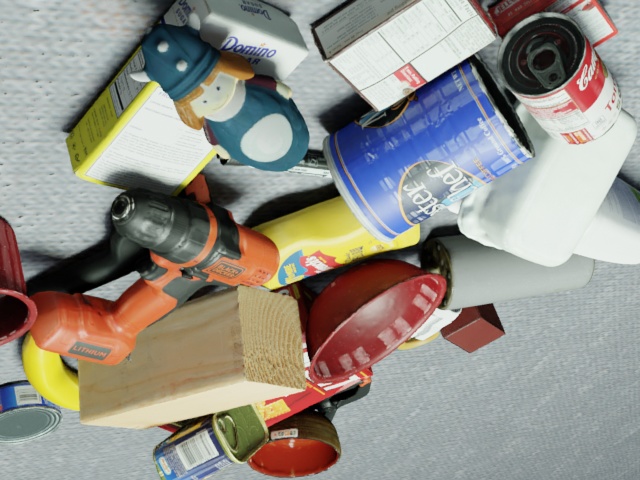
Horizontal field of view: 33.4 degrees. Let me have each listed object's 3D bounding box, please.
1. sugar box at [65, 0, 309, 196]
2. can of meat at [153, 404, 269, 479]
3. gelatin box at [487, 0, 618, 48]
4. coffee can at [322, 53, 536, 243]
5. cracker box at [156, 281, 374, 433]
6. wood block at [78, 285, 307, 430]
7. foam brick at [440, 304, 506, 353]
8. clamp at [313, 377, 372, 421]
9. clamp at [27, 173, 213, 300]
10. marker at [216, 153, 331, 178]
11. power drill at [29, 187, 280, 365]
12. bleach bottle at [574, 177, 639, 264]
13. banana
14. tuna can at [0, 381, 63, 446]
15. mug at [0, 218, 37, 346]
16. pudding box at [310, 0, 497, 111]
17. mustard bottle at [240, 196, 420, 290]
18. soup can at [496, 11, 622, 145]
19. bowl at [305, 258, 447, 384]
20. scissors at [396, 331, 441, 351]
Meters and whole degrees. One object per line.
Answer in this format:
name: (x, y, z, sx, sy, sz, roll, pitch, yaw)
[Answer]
sugar box: (-0.099, -0.104, 0.773, 0.093, 0.048, 0.176, 13, 133, -43)
can of meat: (-0.111, 0.206, 1.079, 0.084, 0.057, 0.102, -29, 179, 18)
gelatin box: (0.183, -0.172, 0.836, 0.073, 0.030, 0.089, -31, 148, 22)
coffee can: (0.087, -0.075, 0.864, 0.140, 0.103, 0.102, -31, 148, 18)
cracker box: (-0.071, 0.144, 1.157, 0.214, 0.072, 0.164, -28, 148, 13)
wood block: (-0.124, 0.115, 1.006, 0.206, 0.090, 0.090, -18, 159, 32)
foam brick: (0.169, 0.089, 1.222, 0.051, 0.053, 0.078, -31, 147, 19)
clamp: (0.011, 0.195, 1.312, 0.172, 0.039, 0.120, -30, 156, 35)
clamp: (-0.159, 0.013, 0.932, 0.164, 0.036, 0.210, 0, 148, -30)
marker: (-0.033, -0.066, 0.894, 0.120, 0.020, 0.020, 4, 142, -34)
power drill: (-0.149, 0.032, 0.868, 0.188, 0.057, 0.184, -30, 150, 23)
bleach bottle: (0.304, -0.015, 1.081, 0.068, 0.102, 0.250, -35, 145, 33)
banana: (-0.256, 0.136, 1.080, 0.069, 0.037, 0.197, -39, 149, -1)
tuna can: (-0.315, 0.182, 1.118, 0.086, 0.034, 0.086, -14, 149, -9)
mug: (-0.287, 0.029, 0.842, 0.117, 0.081, 0.093, 15, 135, -44)
pudding box: (0.064, -0.153, 0.791, 0.114, 0.039, 0.090, -32, 147, 16)
mustard bottle: (-0.006, 0.002, 0.978, 0.191, 0.058, 0.096, -18, 162, -1)
soup can: (0.186, -0.121, 0.820, 0.069, 0.068, 0.102, -31, 149, 19)
bowl: (0.042, 0.068, 1.031, 0.162, 0.055, 0.162, -30, 155, -16)
scissors: (0.060, 0.134, 1.270, 0.202, 0.016, 0.096, -31, 151, 27)
